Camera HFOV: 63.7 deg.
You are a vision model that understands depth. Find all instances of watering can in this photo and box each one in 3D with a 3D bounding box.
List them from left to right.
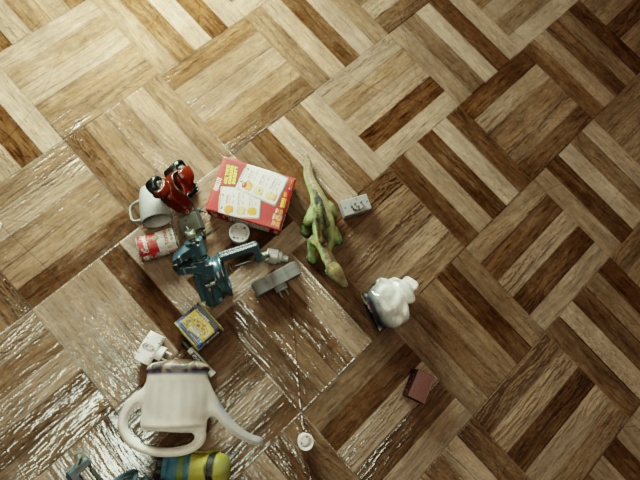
[{"bbox_3d":[-0.311,0.408,1.267,0.348,0.102,0.228,3,70,-10],"label":"watering can"}]

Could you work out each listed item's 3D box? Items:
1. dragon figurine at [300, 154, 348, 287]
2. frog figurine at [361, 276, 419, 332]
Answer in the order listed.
[{"bbox_3d":[0.004,-0.070,1.383,0.122,0.240,0.414,-13,80,-6],"label":"dragon figurine"},{"bbox_3d":[0.205,0.162,1.410,0.160,0.120,0.140,-28,62,-3],"label":"frog figurine"}]
